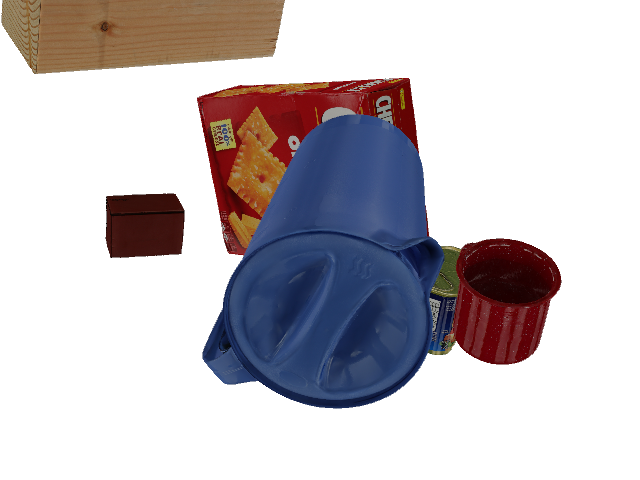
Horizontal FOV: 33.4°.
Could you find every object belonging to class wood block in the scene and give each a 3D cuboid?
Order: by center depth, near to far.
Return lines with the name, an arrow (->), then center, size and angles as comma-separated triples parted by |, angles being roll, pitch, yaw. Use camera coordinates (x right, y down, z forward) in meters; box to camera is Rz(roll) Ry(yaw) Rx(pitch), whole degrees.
wood block -> -0.139, -0.199, 0.855 | 0.205, 0.091, 0.090 | -10, 42, -30

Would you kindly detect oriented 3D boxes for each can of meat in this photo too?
can of meat -> 0.137, 0.067, 1.190 | 0.057, 0.084, 0.102 | 18, 31, 18

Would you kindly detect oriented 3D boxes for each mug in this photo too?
mug -> 0.159, 0.051, 0.978 | 0.093, 0.081, 0.117 | -16, 43, -22

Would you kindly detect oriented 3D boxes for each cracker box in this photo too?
cracker box -> -0.010, -0.063, 0.996 | 0.214, 0.164, 0.071 | 6, 21, 42

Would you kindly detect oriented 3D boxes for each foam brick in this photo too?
foam brick -> -0.188, -0.017, 1.138 | 0.078, 0.051, 0.053 | -3, 24, -16

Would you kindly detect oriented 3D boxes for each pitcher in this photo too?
pitcher -> 0.008, 0.004, 0.772 | 0.149, 0.145, 0.242 | 10, 28, 3
